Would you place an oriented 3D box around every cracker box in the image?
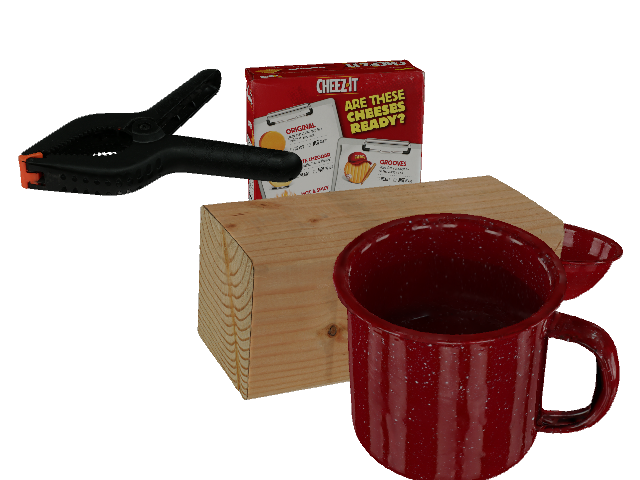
[{"bbox_3d":[0.012,-0.062,1.033,0.164,0.214,0.072,-4,21,-10],"label":"cracker box"}]

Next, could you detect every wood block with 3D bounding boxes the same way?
[{"bbox_3d":[0.036,0.023,0.663,0.205,0.091,0.090,-7,26,-24],"label":"wood block"}]

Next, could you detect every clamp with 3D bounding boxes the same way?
[{"bbox_3d":[-0.129,-0.072,0.843,0.209,0.036,0.165,-21,43,-30],"label":"clamp"}]

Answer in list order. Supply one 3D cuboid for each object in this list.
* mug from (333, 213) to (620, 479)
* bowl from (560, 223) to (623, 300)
[{"bbox_3d":[0.064,0.048,0.442,0.117,0.081,0.093,9,34,19],"label":"mug"},{"bbox_3d":[0.230,0.022,1.116,0.162,0.055,0.162,5,17,-2],"label":"bowl"}]
